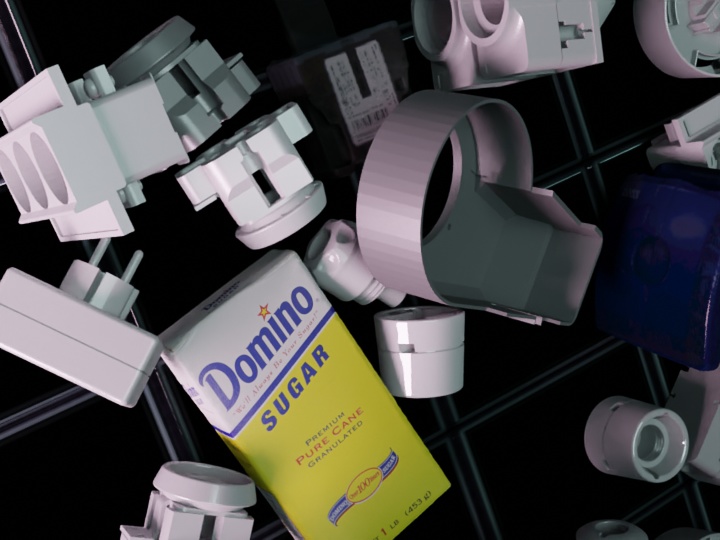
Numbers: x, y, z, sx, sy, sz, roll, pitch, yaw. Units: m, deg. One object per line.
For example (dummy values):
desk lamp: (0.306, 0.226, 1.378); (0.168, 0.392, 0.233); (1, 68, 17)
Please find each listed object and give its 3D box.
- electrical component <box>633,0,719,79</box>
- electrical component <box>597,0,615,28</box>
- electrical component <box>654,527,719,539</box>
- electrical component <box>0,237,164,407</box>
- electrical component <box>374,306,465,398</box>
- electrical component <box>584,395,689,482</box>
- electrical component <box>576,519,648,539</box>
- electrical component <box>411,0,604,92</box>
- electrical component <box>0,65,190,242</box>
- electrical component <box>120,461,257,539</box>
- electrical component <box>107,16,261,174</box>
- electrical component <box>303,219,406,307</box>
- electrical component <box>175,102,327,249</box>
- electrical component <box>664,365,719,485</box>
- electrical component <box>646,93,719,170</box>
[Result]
electrical component: (0.242, -0.182, 0.744); (0.099, 0.064, 0.099); (-1, 92, -26)
electrical component: (0.144, -0.177, 0.708); (0.043, 0.043, 0.081); (39, 75, -22)
electrical component: (0.241, 0.232, 0.753); (0.099, 0.064, 0.099); (-1, 92, -26)
electrical component: (-0.139, 0.019, 0.556); (0.083, 0.047, 0.075); (26, 79, -2)
electrical component: (0.037, 0.049, 0.655); (0.055, 0.055, 0.047); (-7, 98, -26)
electrical component: (0.190, 0.116, 0.735); (0.055, 0.047, 0.055); (-1, 92, -26)
electrical component: (0.171, 0.204, 0.731); (0.048, 0.048, 0.062); (-7, 101, -26)
electrical component: (0.076, -0.206, 0.639); (0.060, 0.105, 0.186); (-10, 96, -26)
electrical component: (-0.136, -0.058, 0.529); (0.063, 0.121, 0.078); (-28, 103, -25)
electrical component: (-0.089, 0.139, 0.593); (0.078, 0.058, 0.057); (13, 89, -26)
electrical component: (-0.101, -0.099, 0.581); (0.078, 0.058, 0.057); (-46, 111, -23)
electrical component: (0.000, 0.000, 0.641); (0.062, 0.043, 0.043); (33, 77, -24)
electrical component: (-0.055, -0.049, 0.603); (0.078, 0.058, 0.057); (-33, 107, -5)
electrical component: (0.257, 0.104, 0.766); (0.056, 0.050, 0.089); (32, 77, -23)
electrical component: (0.268, -0.092, 0.760); (0.121, 0.063, 0.078); (-29, 104, -23)
